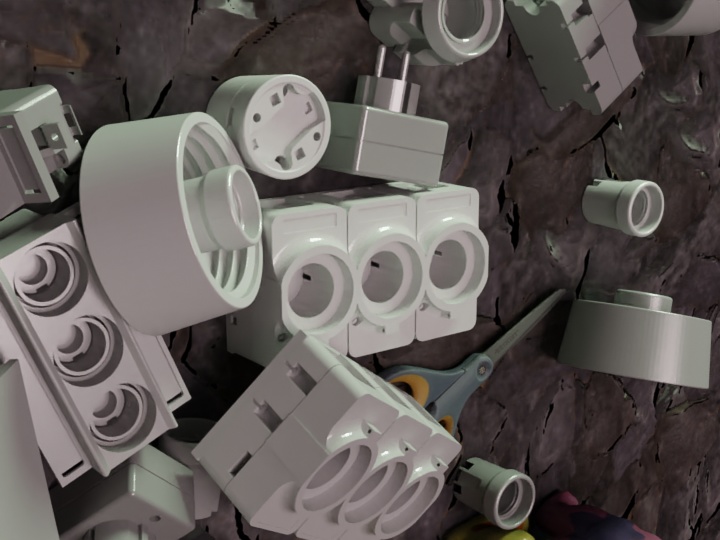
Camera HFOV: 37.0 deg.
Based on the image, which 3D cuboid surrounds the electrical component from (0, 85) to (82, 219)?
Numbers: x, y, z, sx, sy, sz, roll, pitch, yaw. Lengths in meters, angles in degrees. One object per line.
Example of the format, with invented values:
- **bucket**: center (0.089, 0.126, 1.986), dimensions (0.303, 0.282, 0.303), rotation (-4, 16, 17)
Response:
- **electrical component**: center (-0.166, -0.055, 0.492), dimensions (0.064, 0.081, 0.042), rotation (-46, 128, -48)

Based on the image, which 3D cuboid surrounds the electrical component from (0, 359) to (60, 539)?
- **electrical component**: center (-0.184, 0.147, 0.480), dimensions (0.105, 0.060, 0.186), rotation (-69, 156, -67)

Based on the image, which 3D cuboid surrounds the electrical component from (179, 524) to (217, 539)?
- **electrical component**: center (-0.099, 0.185, 0.596), dimensions (0.066, 0.077, 0.047), rotation (-20, 113, -33)

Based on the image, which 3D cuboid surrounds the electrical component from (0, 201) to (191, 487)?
- **electrical component**: center (-0.146, 0.033, 0.532), dimensions (0.079, 0.063, 0.121), rotation (-35, 120, -27)

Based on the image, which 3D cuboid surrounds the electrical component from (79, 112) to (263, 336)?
- **electrical component**: center (-0.083, -0.026, 0.531), dimensions (0.108, 0.060, 0.108), rotation (-12, 90, -75)

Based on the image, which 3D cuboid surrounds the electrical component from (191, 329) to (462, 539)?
- **electrical component**: center (-0.010, 0.105, 0.610), dimensions (0.089, 0.062, 0.150), rotation (-48, 148, 2)

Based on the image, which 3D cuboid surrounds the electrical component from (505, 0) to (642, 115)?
- **electrical component**: center (0.147, -0.158, 0.721), dimensions (0.056, 0.050, 0.089), rotation (-45, 124, -20)

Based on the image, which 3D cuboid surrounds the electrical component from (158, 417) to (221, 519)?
- **electrical component**: center (-0.095, 0.112, 0.606), dimensions (0.040, 0.040, 0.046), rotation (-3, 107, -37)

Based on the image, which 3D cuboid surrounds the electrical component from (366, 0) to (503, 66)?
- **electrical component**: center (0.048, -0.153, 0.641), dimensions (0.078, 0.057, 0.058), rotation (34, 80, -38)

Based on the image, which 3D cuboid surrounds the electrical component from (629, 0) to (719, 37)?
- **electrical component**: center (0.204, -0.208, 0.720), dimensions (0.060, 0.108, 0.108), rotation (-14, 109, -28)

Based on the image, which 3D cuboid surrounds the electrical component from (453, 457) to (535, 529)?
- **electrical component**: center (0.094, 0.156, 0.758), dimensions (0.040, 0.046, 0.040), rotation (-10, 107, -36)

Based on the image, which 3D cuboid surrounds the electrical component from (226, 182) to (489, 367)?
- **electrical component**: center (0.000, 0.000, 0.638), dimensions (0.150, 0.062, 0.089), rotation (-10, 107, -36)

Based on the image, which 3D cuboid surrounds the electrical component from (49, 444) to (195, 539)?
- **electrical component**: center (-0.124, 0.138, 0.552), dimensions (0.066, 0.076, 0.047), rotation (-34, 129, 19)

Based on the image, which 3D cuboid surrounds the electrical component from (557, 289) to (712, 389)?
- **electrical component**: center (0.201, 0.047, 0.780), dimensions (0.108, 0.108, 0.060), rotation (11, 88, -39)

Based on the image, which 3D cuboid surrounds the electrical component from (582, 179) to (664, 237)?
- **electrical component**: center (0.191, -0.047, 0.784), dimensions (0.040, 0.046, 0.040), rotation (-10, 107, -36)

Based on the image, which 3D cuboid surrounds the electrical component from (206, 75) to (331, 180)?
- **electrical component**: center (-0.052, -0.080, 0.587), dimensions (0.055, 0.047, 0.055), rotation (-10, 107, -36)

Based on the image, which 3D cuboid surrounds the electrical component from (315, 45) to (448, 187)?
- **electrical component**: center (0.014, -0.093, 0.636), dimensions (0.066, 0.047, 0.076), rotation (5, 98, -38)
